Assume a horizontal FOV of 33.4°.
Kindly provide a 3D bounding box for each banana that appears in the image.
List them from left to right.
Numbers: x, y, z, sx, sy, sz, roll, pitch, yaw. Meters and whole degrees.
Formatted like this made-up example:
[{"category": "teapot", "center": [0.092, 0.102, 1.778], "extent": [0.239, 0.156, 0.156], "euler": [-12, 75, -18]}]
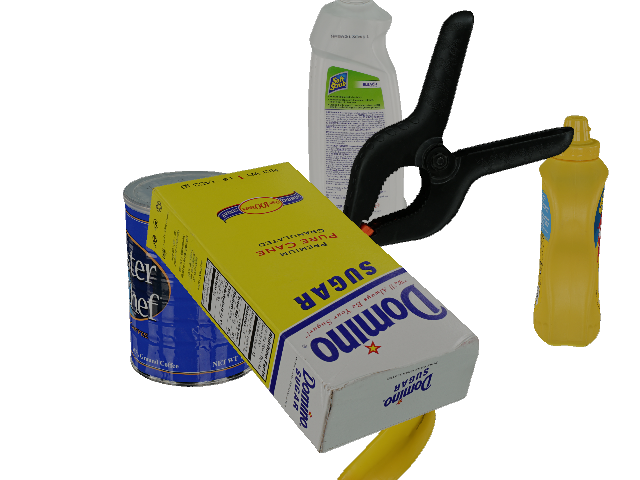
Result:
[{"category": "banana", "center": [0.058, 0.162, 0.871], "extent": [0.070, 0.037, 0.197], "euler": [-31, 6, 20]}]

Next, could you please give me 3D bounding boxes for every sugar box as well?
[{"category": "sugar box", "center": [-0.009, 0.025, 0.551], "extent": [0.093, 0.048, 0.176], "euler": [-15, 39, -33]}]

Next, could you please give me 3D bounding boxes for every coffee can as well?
[{"category": "coffee can", "center": [-0.098, 0.027, 0.823], "extent": [0.103, 0.140, 0.103], "euler": [1, 20, -1]}]

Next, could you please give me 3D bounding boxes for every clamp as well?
[{"category": "clamp", "center": [0.087, -0.053, 0.717], "extent": [0.120, 0.171, 0.039], "euler": [37, 5, -7]}]

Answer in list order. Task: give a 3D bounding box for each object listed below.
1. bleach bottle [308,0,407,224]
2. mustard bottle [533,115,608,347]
[{"category": "bleach bottle", "center": [0.039, -0.132, 1.036], "extent": [0.102, 0.251, 0.068], "euler": [-2, 32, -5]}, {"category": "mustard bottle", "center": [0.216, -0.012, 0.920], "extent": [0.058, 0.192, 0.096], "euler": [2, 18, 13]}]
